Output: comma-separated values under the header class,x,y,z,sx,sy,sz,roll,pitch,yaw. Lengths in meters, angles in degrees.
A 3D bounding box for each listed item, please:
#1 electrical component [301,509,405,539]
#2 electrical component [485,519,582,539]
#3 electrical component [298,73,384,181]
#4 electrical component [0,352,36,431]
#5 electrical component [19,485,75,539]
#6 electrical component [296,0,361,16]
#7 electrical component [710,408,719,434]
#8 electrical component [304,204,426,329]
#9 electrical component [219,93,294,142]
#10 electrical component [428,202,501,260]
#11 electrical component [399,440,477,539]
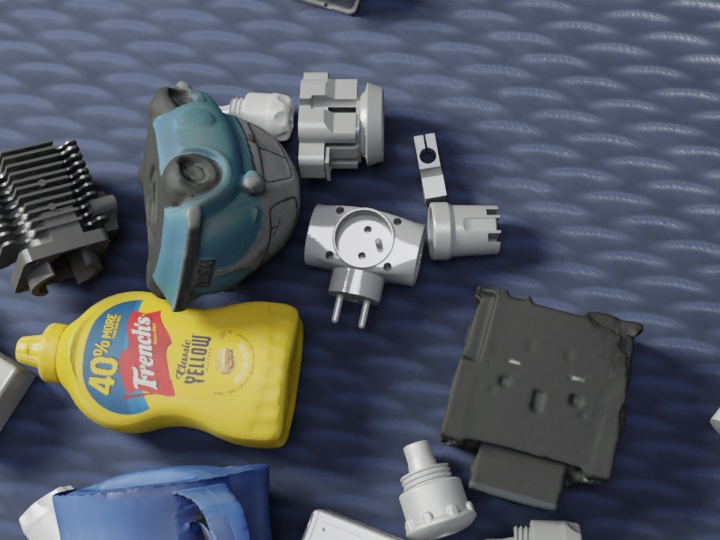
class,x,y,z,sx,sy,sz,roll,pitch,yaw
electrical component,0.006,0.198,0.688,0.096,0.061,0.061,20,80,8
electrical component,0.111,0.182,0.692,0.062,0.043,0.043,0,78,6
electrical component,-0.012,-0.102,0.755,0.057,0.058,0.078,0,62,3
electrical component,-0.268,0.083,0.725,0.047,0.076,0.065,30,81,9
electrical component,-0.194,0.179,0.716,0.043,0.043,0.062,-38,79,-4
electrical component,-0.033,-0.247,0.793,0.100,0.048,0.099,18,80,8
electrical component,0.282,0.138,0.684,0.138,0.052,0.073,39,83,11
electrical component,0.000,0.000,0.739,0.077,0.044,0.079,11,79,7
electrical component,-0.080,-0.111,0.775,0.061,0.035,0.035,5,78,8
electrical component,0.072,-0.027,0.743,0.046,0.040,0.040,-1,78,-2
electrical component,0.046,0.144,0.706,0.048,0.048,0.062,-18,70,0
